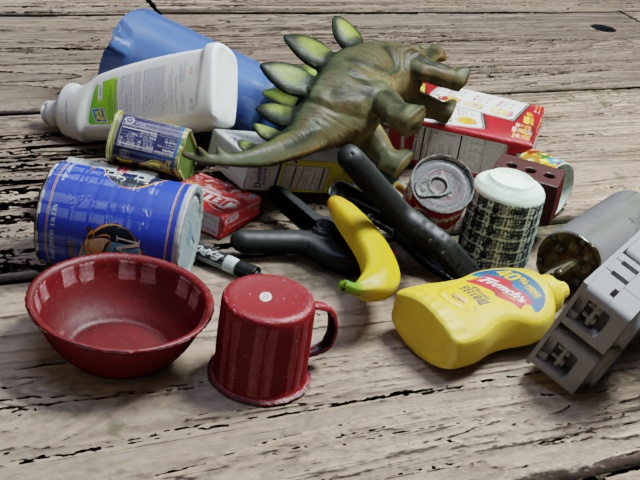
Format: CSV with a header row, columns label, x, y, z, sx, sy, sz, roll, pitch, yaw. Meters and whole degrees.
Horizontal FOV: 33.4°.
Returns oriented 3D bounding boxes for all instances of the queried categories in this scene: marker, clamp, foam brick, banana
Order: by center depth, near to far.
label,x,y,z,sx,sy,sz,roll,pitch,yaw
banana,0.045,0.012,1.052,0.069,0.037,0.198,40,16,-20
marker,-0.111,0.017,1.092,0.121,0.020,0.020,22,31,23
clamp,0.089,-0.013,1.118,0.210,0.036,0.165,41,-9,-2
clamp,-0.007,0.001,1.132,0.172,0.039,0.120,22,43,20
foam brick,0.234,-0.058,1.216,0.078,0.051,0.053,17,30,15

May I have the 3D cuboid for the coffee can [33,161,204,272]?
label,x,y,z,sx,sy,sz,roll,pitch,yaw
coffee can,-0.194,-0.015,1.041,0.140,0.103,0.102,10,28,3

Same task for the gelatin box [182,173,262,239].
label,x,y,z,sx,sy,sz,roll,pitch,yaw
gelatin box,-0.122,-0.040,1.182,0.089,0.030,0.073,23,31,26

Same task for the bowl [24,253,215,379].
label,x,y,z,sx,sy,sz,roll,pitch,yaw
bowl,-0.175,0.073,0.932,0.162,0.055,0.162,6,28,-4

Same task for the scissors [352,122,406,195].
label,x,y,z,sx,sy,sz,roll,pitch,yaw
scissors,0.061,-0.091,1.261,0.096,0.016,0.202,3,49,-30

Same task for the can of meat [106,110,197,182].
label,x,y,z,sx,sy,sz,roll,pitch,yaw
can of meat,-0.189,-0.101,1.213,0.084,0.057,0.102,13,-12,3

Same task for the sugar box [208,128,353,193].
label,x,y,z,sx,sy,sz,roll,pitch,yaw
sugar box,-0.036,-0.091,1.259,0.175,0.048,0.093,-2,28,-35

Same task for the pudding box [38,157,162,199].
label,x,y,z,sx,sy,sz,roll,pitch,yaw
pudding box,-0.238,-0.049,1.161,0.113,0.039,0.090,9,29,5

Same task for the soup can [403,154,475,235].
label,x,y,z,sx,sy,sz,roll,pitch,yaw
soup can,0.123,-0.040,1.157,0.068,0.102,0.068,2,68,-5

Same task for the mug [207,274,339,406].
label,x,y,z,sx,sy,sz,roll,pitch,yaw
mug,-0.037,0.082,0.927,0.117,0.081,0.093,-5,31,-23

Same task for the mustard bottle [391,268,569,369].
label,x,y,z,sx,sy,sz,roll,pitch,yaw
mustard bottle,0.170,0.067,1.036,0.191,0.058,0.096,-11,33,-33

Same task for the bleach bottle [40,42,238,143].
label,x,y,z,sx,sy,sz,roll,pitch,yaw
bleach bottle,-0.225,-0.172,1.288,0.251,0.102,0.068,-3,-10,22

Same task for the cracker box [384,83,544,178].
label,x,y,z,sx,sy,sz,roll,pitch,yaw
cracker box,0.181,-0.146,1.421,0.214,0.072,0.164,13,28,11

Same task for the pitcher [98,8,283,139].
label,x,y,z,sx,sy,sz,roll,pitch,yaw
pitcher,-0.150,-0.197,1.380,0.243,0.145,0.149,26,44,22
